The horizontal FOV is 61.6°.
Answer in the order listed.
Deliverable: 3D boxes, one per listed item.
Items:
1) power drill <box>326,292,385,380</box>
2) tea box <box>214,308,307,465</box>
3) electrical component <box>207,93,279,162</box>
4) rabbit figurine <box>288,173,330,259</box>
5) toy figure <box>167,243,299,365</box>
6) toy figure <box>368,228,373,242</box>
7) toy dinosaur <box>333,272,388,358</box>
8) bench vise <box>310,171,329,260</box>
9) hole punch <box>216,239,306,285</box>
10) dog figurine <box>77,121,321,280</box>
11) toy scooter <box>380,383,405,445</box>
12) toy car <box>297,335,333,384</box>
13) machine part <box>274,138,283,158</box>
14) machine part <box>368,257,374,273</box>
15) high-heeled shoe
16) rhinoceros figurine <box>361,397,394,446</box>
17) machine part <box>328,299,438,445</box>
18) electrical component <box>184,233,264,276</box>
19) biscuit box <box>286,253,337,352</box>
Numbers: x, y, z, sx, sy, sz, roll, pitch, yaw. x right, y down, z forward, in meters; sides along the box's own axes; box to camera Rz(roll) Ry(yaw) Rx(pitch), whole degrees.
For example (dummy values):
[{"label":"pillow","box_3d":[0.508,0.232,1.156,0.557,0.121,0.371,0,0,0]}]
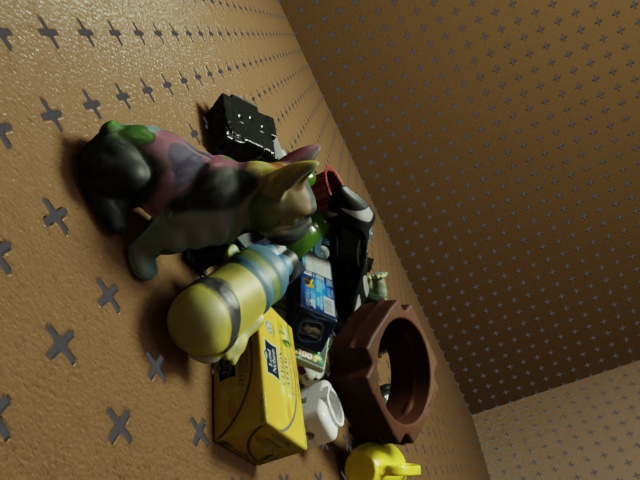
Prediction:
[{"label":"power drill","box_3d":[0.073,0.204,1.007,0.231,0.086,0.207,56,38,-61]},{"label":"tea box","box_3d":[-0.073,0.162,0.635,0.098,0.068,0.170,54,19,-46]},{"label":"electrical component","box_3d":[-0.136,-0.192,0.939,0.115,0.058,0.134,20,43,-39]},{"label":"rabbit figurine","box_3d":[-0.077,-0.048,0.864,0.170,0.159,0.121,47,28,-16]},{"label":"toy figure","box_3d":[-0.093,0.056,0.589,0.180,0.082,0.089,-42,138,-43]},{"label":"toy figure","box_3d":[0.051,0.016,1.208,0.064,0.154,0.058,47,20,-60]},{"label":"toy dinosaur","box_3d":[0.109,0.176,1.286,0.404,0.131,0.192,36,49,-81]},{"label":"bench vise","box_3d":[-0.011,0.002,1.073,0.223,0.129,0.241,60,10,-18]},{"label":"hole punch","box_3d":[-0.088,0.031,0.770,0.115,0.092,0.142,62,17,-2]},{"label":"dog figurine","box_3d":[-0.108,-0.063,0.553,0.108,0.219,0.191,-88,153,-70]},{"label":"toy scooter","box_3d":[0.156,0.390,1.174,0.183,0.075,0.135,35,35,-76]},{"label":"toy car","box_3d":[-0.016,0.168,0.887,0.073,0.056,0.202,64,13,-8]},{"label":"machine part","box_3d":[-0.106,-0.151,1.037,0.243,0.079,0.079,70,13,17]},{"label":"machine part","box_3d":[0.056,0.044,1.272,0.084,0.139,0.039,35,70,-72]},{"label":"high-heeled shoe","box_3d":[0.038,0.028,0.905,0.145,0.086,0.248,-66,151,-25]},{"label":"rhinoceros figurine","box_3d":[0.105,0.379,1.000,0.190,0.073,0.112,-81,157,-70]},{"label":"machine part","box_3d":[0.108,0.218,0.899,0.201,0.087,0.200,-47,117,-49]},{"label":"electrical component","box_3d":[-0.109,-0.009,0.677,0.047,0.119,0.075,55,19,-44]},{"label":"biscuit box","box_3d":[-0.015,0.088,0.833,0.059,0.062,0.203,22,20,-10]}]
